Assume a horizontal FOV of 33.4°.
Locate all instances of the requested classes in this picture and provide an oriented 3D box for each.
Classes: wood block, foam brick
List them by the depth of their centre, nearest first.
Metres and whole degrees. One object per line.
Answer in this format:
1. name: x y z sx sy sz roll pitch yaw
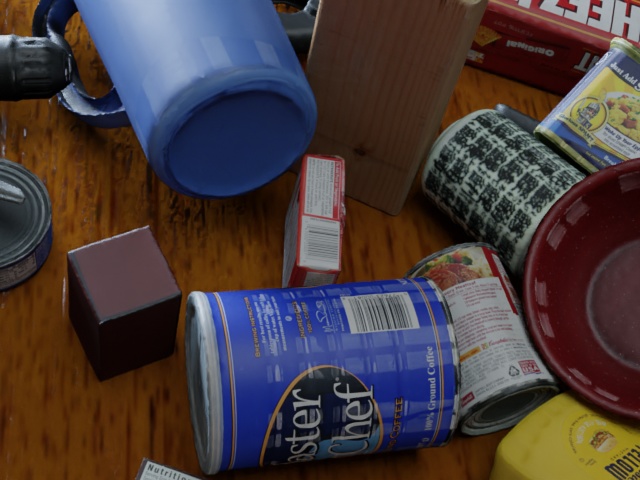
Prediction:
1. foam brick: -0.117 0.039 0.635 0.051 0.078 0.053 -20 65 -23
2. wood block: 0.046 -0.121 0.691 0.091 0.206 0.090 24 56 5

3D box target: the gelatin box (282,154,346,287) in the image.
1. gelatin box: -0.004 0.001 0.683 0.030 0.073 0.089 8 55 -7

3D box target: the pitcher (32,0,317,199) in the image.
1. pitcher: -0.100 -0.139 0.710 0.144 0.149 0.243 -6 50 -25

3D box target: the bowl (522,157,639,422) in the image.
1. bowl: 0.206 0.033 0.646 0.162 0.055 0.162 -5 73 15

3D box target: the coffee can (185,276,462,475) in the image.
1. coffee can: -0.002 0.076 0.616 0.140 0.103 0.103 -4 58 -13

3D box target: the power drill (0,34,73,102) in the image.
1. power drill: -0.259 -0.158 0.726 0.184 0.057 0.187 -1 45 -9

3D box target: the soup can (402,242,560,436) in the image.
1. soup can: 0.099 0.062 0.666 0.068 0.069 0.102 -12 61 -18

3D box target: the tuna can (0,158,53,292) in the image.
1. tuna can: -0.212 -0.009 0.674 0.086 0.034 0.086 5 57 -7

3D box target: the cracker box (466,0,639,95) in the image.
1. cracker box: 0.210 -0.218 0.867 0.164 0.072 0.213 18 57 2

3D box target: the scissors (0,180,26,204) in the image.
1. scissors: -0.259 -0.069 0.686 0.202 0.016 0.096 9 46 14

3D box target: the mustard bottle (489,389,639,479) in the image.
1. mustard bottle: 0.193 0.161 0.588 0.096 0.058 0.192 -21 42 -35

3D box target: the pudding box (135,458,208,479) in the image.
1. pudding box: -0.073 0.184 0.572 0.090 0.039 0.113 18 54 2

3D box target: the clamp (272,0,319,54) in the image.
1. clamp: 0.006 -0.163 0.813 0.171 0.039 0.120 2 53 -2

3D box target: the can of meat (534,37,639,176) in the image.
1. can of meat: 0.207 -0.070 0.716 0.084 0.057 0.102 -47 70 0

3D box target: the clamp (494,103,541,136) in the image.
1. clamp: 0.243 -0.049 0.752 0.164 0.036 0.210 -31 74 6
